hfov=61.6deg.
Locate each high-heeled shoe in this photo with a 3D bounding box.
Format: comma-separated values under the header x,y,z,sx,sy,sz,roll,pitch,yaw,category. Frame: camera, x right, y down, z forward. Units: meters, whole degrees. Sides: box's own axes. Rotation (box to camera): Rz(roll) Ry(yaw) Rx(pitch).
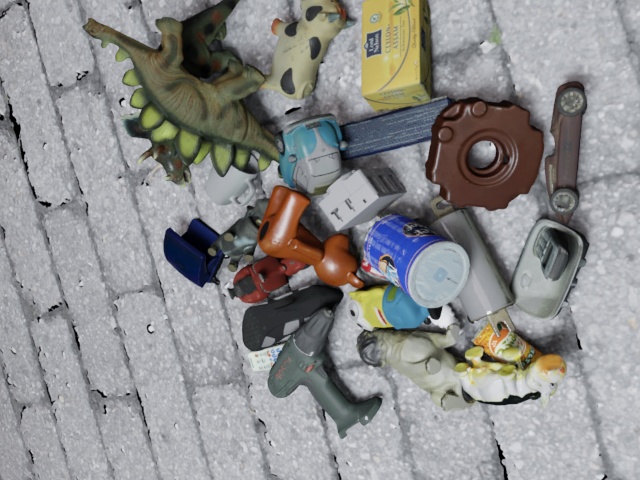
x,y,z,sx,sy,sz,roll,pitch,yaw,category
-0.061,0.151,1.061,0.248,0.145,0.086,-42,64,55,high-heeled shoe

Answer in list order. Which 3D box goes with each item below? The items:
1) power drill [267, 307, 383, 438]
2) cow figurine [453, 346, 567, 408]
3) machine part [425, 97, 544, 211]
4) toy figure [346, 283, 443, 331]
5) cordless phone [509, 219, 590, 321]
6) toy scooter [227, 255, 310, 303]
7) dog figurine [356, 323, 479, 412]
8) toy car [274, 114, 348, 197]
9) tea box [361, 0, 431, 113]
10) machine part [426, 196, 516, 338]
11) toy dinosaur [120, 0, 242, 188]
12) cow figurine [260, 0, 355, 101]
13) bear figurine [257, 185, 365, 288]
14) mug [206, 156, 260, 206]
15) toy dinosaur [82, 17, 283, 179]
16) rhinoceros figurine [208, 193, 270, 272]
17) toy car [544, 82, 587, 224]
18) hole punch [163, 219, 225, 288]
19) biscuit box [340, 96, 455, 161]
x,y,z,sx,sy,sz,roll,pitch,yaw,category
0.014,0.254,0.989,0.207,0.086,0.232,41,123,-2,power drill
0.296,0.216,0.813,0.167,0.068,0.098,-11,115,47,cow figurine
0.247,-0.127,0.811,0.179,0.056,0.179,0,111,0,machine part
0.126,0.110,0.912,0.180,0.089,0.082,-16,86,43,toy figure
0.328,0.054,0.768,0.089,0.184,0.146,21,107,17,cordless phone
-0.111,0.074,1.016,0.184,0.135,0.075,-28,88,28,toy scooter
0.169,0.221,0.940,0.191,0.121,0.172,-8,112,51,dog figurine
-0.013,-0.125,0.894,0.161,0.109,0.103,106,143,-59,toy car
0.121,-0.297,0.845,0.098,0.068,0.169,-7,75,26,tea box
0.237,0.039,0.857,0.079,0.079,0.243,-31,77,27,machine part
-0.249,-0.307,0.987,0.131,0.192,0.404,26,110,18,toy dinosaur
-0.022,-0.339,0.930,0.127,0.085,0.194,27,107,26,cow figurine
-0.004,0.001,0.933,0.196,0.120,0.132,21,93,-19,bear figurine
-0.169,-0.110,1.047,0.109,0.081,0.107,52,125,15,mug
-0.184,-0.219,0.922,0.471,0.105,0.198,28,97,-20,toy dinosaur
-0.135,-0.015,1.029,0.073,0.112,0.190,43,134,-11,rhinoceros figurine
0.355,-0.124,0.778,0.053,0.089,0.202,5,102,23,toy car
-0.268,0.032,1.114,0.142,0.092,0.115,34,115,14,hole punch
0.126,-0.183,0.896,0.203,0.059,0.062,-9,95,27,biscuit box
